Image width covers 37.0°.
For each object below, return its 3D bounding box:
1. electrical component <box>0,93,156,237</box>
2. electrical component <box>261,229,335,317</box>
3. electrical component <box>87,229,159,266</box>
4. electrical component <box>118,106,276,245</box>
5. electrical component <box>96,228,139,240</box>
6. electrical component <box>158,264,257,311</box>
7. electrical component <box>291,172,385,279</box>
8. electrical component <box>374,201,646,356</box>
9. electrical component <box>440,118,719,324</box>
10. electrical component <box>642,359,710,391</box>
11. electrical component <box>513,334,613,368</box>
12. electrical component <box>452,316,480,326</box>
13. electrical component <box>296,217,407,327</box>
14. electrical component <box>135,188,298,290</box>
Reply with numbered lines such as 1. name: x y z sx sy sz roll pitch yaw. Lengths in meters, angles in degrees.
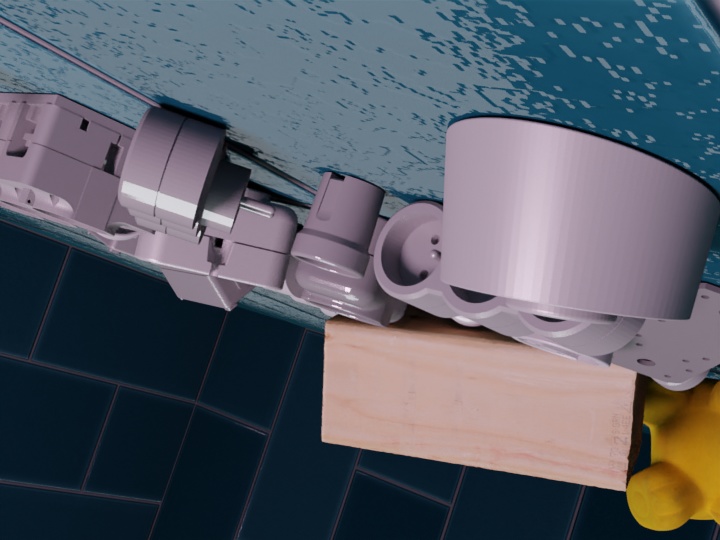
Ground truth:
1. electrical component: -0.193 -0.065 0.674 0.089 0.061 0.150 23 173 -40
2. electrical component: -0.017 0.008 0.858 0.074 0.052 0.138 14 172 38
3. electrical component: -0.178 -0.043 0.879 0.062 0.061 0.096 21 -178 -29
4. electrical component: -0.080 -0.042 0.572 0.074 0.052 0.138 19 174 -5
5. electrical component: -0.179 -0.052 0.781 0.078 0.058 0.057 22 176 -31
6. electrical component: -0.103 -0.015 0.780 0.096 0.062 0.061 8 132 54
7. electrical component: -0.010 -0.023 0.559 0.040 0.046 0.040 18 174 2
8. electrical component: 0.080 0.007 0.531 0.138 0.052 0.074 14 173 42
9. electrical component: 0.076 -0.015 0.386 0.099 0.064 0.099 8 -176 -1
10. electrical component: 0.185 0.047 0.650 0.040 0.040 0.046 13 166 45
11. electrical component: 0.116 0.022 0.584 0.055 0.047 0.055 18 174 2
12. electrical component: 0.071 0.013 0.679 0.040 0.040 0.078 18 174 10
13. electrical component: 0.000 0.000 0.685 0.054 0.059 0.095 17 174 20
14. electrical component: -0.092 -0.026 0.697 0.095 0.059 0.054 13 179 -15
